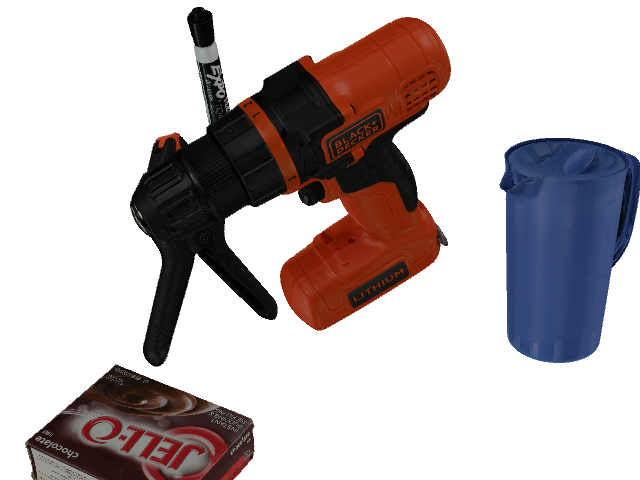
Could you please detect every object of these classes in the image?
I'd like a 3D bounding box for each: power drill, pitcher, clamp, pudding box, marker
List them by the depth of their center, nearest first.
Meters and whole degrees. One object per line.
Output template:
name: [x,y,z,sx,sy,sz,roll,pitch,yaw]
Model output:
power drill: [-0.003,-0.021,0.609,0.184,0.057,0.187,-30,-31,-7]
pudding box: [-0.111,0.132,0.668,0.114,0.039,0.089,15,34,25]
marker: [-0.084,-0.126,0.817,0.020,0.020,0.121,0,-43,7]
clamp: [-0.114,0.002,1.017,0.036,0.210,0.164,-8,1,42]
pitcher: [0.282,0.010,1.220,0.149,0.243,0.144,5,26,15]
